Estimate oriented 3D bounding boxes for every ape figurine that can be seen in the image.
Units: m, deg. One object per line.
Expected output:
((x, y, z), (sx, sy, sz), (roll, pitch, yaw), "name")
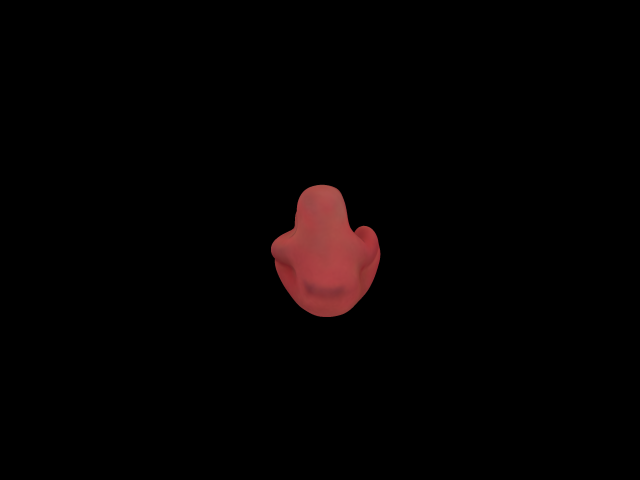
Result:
((0.004, 0.001, 0.400), (0.077, 0.092, 0.076), (5, 40, 6), "ape figurine")
